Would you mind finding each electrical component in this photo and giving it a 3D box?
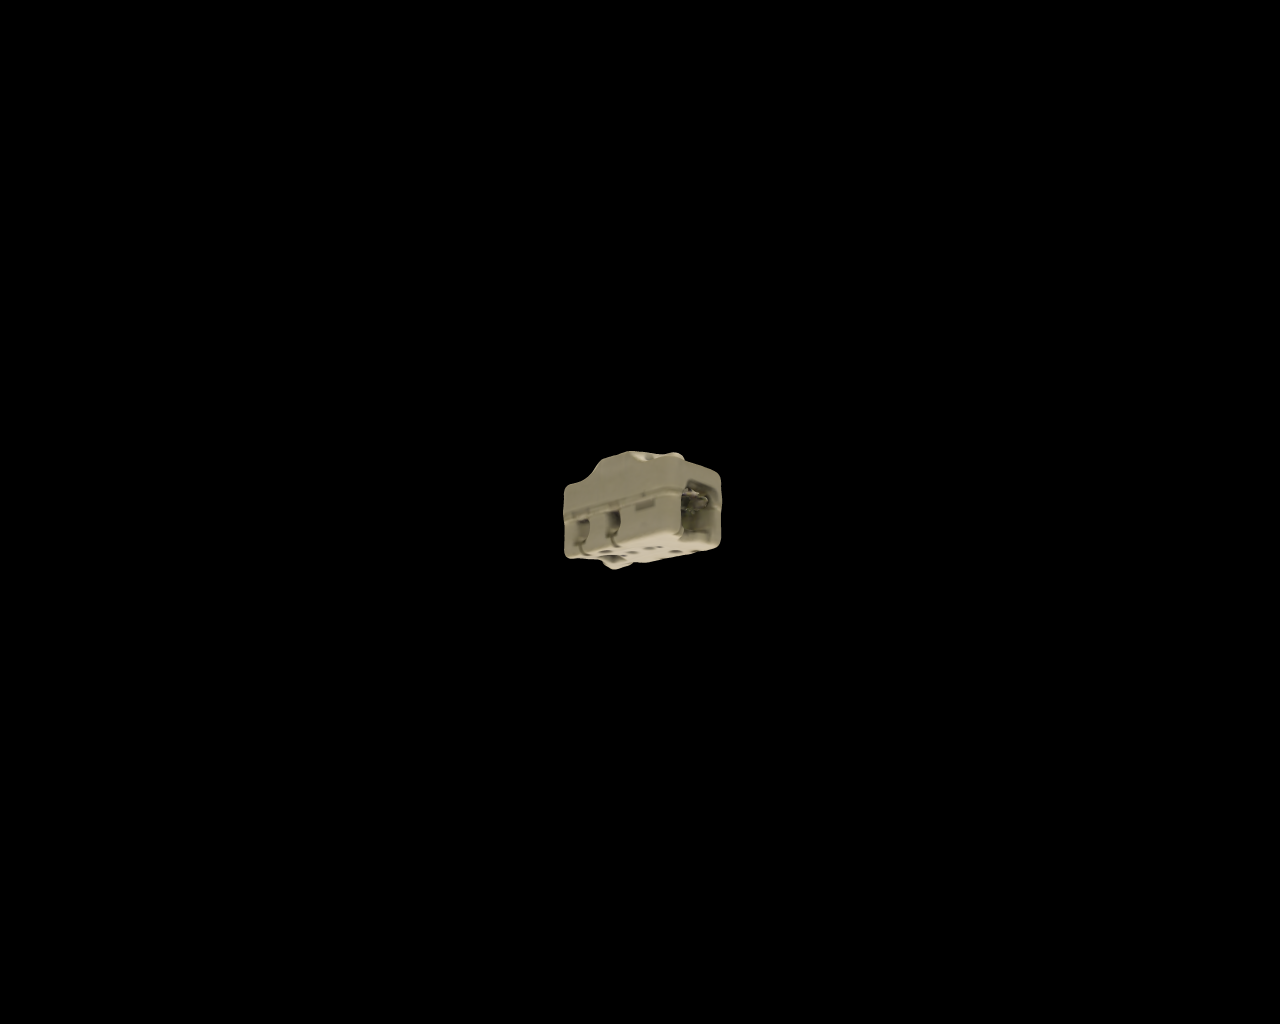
[{"bbox_3d":[0.001,-0.003,0.650,0.089,0.056,0.050,-14,-22,40],"label":"electrical component"}]
